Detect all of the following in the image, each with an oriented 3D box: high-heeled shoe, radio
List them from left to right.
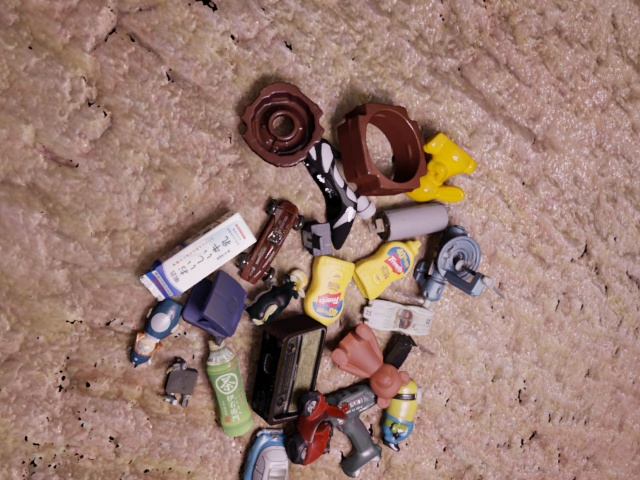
[{"bbox_3d":[-0.071,0.287,1.193,0.131,0.073,0.229,-2,107,-45],"label":"radio"},{"bbox_3d":[0.006,-0.105,1.216,0.145,0.086,0.248,7,88,-22],"label":"high-heeled shoe"}]

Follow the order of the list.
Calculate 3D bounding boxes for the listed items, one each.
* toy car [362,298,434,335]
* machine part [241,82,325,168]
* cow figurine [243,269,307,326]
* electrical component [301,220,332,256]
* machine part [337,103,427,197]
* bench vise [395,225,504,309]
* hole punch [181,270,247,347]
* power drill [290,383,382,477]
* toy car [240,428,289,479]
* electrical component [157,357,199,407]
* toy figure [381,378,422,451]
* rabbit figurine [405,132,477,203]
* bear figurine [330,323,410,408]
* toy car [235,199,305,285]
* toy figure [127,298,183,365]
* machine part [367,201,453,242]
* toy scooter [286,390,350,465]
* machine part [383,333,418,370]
[{"bbox_3d":[0.195,0.193,1.346,0.201,0.056,0.073,13,91,-25],"label":"toy car"},{"bbox_3d":[-0.080,-0.242,1.151,0.179,0.056,0.179,0,88,-6],"label":"machine part"},{"bbox_3d":[-0.091,0.123,1.189,0.167,0.098,0.068,-38,103,-15],"label":"cow figurine"},{"bbox_3d":[-0.002,-0.004,1.202,0.048,0.119,0.074,-9,97,-23],"label":"electrical component"},{"bbox_3d":[0.142,-0.202,1.227,0.201,0.087,0.201,-6,85,-38],"label":"machine part"},{"bbox_3d":[0.319,0.081,1.281,0.128,0.241,0.223,31,93,-26],"label":"bench vise"},{"bbox_3d":[-0.208,0.134,1.121,0.115,0.092,0.142,33,53,-27],"label":"hole punch"},{"bbox_3d":[0.056,0.467,1.311,0.232,0.086,0.207,-26,98,-21],"label":"power drill"},{"bbox_3d":[-0.112,0.518,1.223,0.109,0.103,0.161,14,92,-26],"label":"toy car"},{"bbox_3d":[-0.301,0.304,1.144,0.078,0.045,0.102,22,87,-23],"label":"electrical component"},{"bbox_3d":[0.202,0.437,1.366,0.089,0.082,0.180,22,89,-27],"label":"toy figure"},{"bbox_3d":[0.287,-0.159,1.320,0.162,0.122,0.173,44,101,-4],"label":"rabbit figurine"},{"bbox_3d":[0.122,0.299,1.265,0.120,0.132,0.196,-41,83,-7],"label":"bear figurine"},{"bbox_3d":[-0.110,0.005,1.192,0.089,0.053,0.202,33,81,-26],"label":"toy car"},{"bbox_3d":[-0.344,0.190,1.107,0.064,0.057,0.154,29,81,21],"label":"toy figure"},{"bbox_3d":[0.226,-0.046,1.321,0.243,0.079,0.079,-11,100,-24],"label":"machine part"},{"bbox_3d":[0.001,0.418,1.209,0.135,0.075,0.183,3,106,-34],"label":"toy scooter"},{"bbox_3d":[0.183,0.295,1.345,0.084,0.039,0.138,28,109,-20],"label":"machine part"}]
